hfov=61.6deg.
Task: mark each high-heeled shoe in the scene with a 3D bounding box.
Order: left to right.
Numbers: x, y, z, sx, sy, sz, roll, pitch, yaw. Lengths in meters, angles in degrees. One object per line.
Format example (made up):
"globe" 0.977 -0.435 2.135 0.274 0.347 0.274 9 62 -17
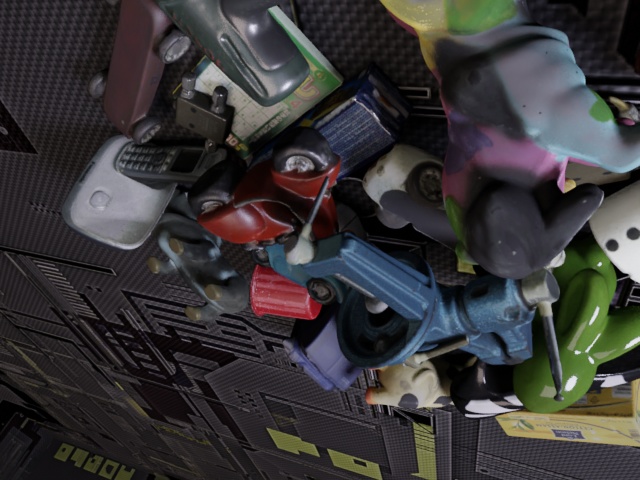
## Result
"high-heeled shoe" 0.287 0.176 0.654 0.249 0.086 0.145 1 128 10

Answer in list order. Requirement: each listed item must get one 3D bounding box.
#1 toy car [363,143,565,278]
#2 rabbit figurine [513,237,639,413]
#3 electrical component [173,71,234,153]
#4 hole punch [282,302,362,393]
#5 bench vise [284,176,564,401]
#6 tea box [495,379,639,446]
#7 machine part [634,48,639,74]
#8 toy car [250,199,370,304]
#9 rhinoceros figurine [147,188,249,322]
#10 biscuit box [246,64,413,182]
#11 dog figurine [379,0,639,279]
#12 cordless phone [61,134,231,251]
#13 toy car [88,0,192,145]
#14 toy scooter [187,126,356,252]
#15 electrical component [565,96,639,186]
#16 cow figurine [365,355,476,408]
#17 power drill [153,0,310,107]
"toy car" 0.133 -0.019 0.498 0.202 0.056 0.073 28 155 -12
"rabbit figurine" 0.250 0.090 0.535 0.121 0.170 0.159 30 144 -7
"electrical component" -0.126 -0.134 0.577 0.063 0.021 0.094 25 145 -1
"hole punch" 0.023 0.149 0.794 0.092 0.116 0.142 -17 128 32
"bench vise" 0.079 0.052 0.482 0.240 0.129 0.224 32 151 -30
"tea box" 0.319 0.200 0.692 0.170 0.098 0.068 -10 130 40
"machine part" 0.300 -0.143 0.292 0.201 0.087 0.201 10 139 21
"toy car" -0.001 -0.002 0.641 0.162 0.109 0.102 29 122 14
"rhinoceros figurine" -0.159 0.014 0.704 0.190 0.112 0.073 54 128 13
"biscuit box" -0.003 -0.093 0.550 0.062 0.059 0.203 41 140 -21
"dog figurine" 0.113 -0.101 0.393 0.219 0.108 0.191 40 112 7
"cordless phone" -0.196 -0.054 0.637 0.184 0.146 0.088 4 147 29
"toy car" -0.187 -0.180 0.556 0.089 0.053 0.202 44 143 0
"toy scooter" -0.038 -0.029 0.538 0.184 0.075 0.135 -17 128 37
"electrical component" 0.227 -0.079 0.452 0.078 0.045 0.102 17 158 -41
"cow figurine" 0.164 0.199 0.761 0.127 0.085 0.194 -5 164 39
"power drill" -0.070 -0.216 0.393 0.207 0.086 0.232 -15 119 51
